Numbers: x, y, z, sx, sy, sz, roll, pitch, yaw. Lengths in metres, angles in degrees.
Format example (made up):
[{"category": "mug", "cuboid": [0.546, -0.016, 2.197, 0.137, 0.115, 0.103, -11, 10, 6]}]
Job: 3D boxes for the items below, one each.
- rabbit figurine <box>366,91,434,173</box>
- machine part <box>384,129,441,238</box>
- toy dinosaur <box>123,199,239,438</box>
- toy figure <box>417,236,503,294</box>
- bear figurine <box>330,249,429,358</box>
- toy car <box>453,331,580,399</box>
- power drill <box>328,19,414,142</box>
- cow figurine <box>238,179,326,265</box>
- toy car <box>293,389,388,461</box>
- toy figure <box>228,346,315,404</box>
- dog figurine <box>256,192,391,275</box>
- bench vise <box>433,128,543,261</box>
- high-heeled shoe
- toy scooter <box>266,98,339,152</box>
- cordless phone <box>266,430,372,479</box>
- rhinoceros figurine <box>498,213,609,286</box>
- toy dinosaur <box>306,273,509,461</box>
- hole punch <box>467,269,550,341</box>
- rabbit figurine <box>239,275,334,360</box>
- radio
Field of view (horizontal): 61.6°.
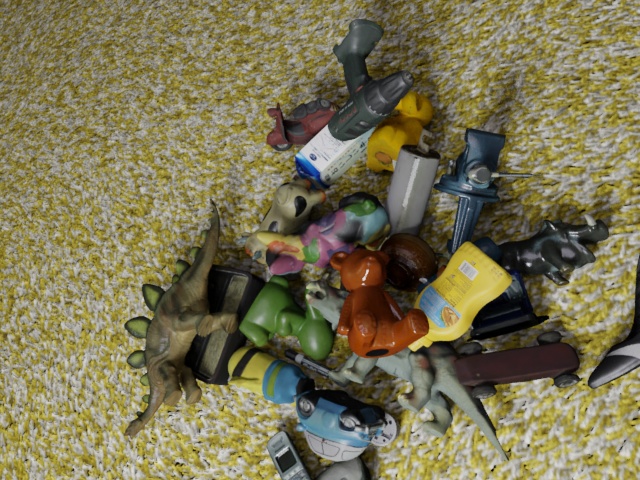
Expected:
[{"category": "rabbit figurine", "cuboid": [0.162, -0.227, 1.062, 0.122, 0.162, 0.173, 20, 62, 37]}, {"category": "machine part", "cuboid": [0.164, -0.085, 0.993, 0.079, 0.079, 0.243, 24, 117, 26]}, {"category": "toy dinosaur", "cuboid": [-0.266, 0.144, 1.030, 0.199, 0.105, 0.471, 18, 76, 30]}, {"category": "toy figure", "cuboid": [0.236, 0.054, 0.917, 0.154, 0.064, 0.058, -38, 23, 9]}, {"category": "bear figurine", "cuboid": [0.086, 0.082, 0.858, 0.120, 0.132, 0.196, 3, 59, -12]}, {"category": "toy car", "cuboid": [0.317, 0.203, 0.868, 0.202, 0.053, 0.089, -8, 57, -4]}, {"category": "power drill", "cuboid": [0.090, -0.302, 0.995, 0.232, 0.086, 0.207, -39, 54, 54]}, {"category": "cow figurine", "cuboid": [-0.083, -0.028, 1.081, 0.086, 0.127, 0.194, 47, 124, 29]}, {"category": "toy car", "cuboid": [0.030, 0.315, 0.903, 0.162, 0.109, 0.103, 9, 90, 41]}, {"category": "toy figure", "cuboid": [-0.093, 0.258, 1.017, 0.180, 0.082, 0.089, 6, 57, 30]}, {"category": "dog figurine", "cuboid": [-0.002, -0.003, 0.989, 0.191, 0.219, 0.108, -48, 60, 50]}, {"category": "bench vise", "cuboid": [0.263, -0.070, 0.945, 0.129, 0.224, 0.240, 9, 104, -5]}, {"category": "high-heeled shoe", "cuboid": [0.487, 0.112, 0.847, 0.249, 0.086, 0.145, -36, 60, 1]}, {"category": "toy scooter", "cuboid": [-0.042, -0.255, 1.142, 0.184, 0.135, 0.075, -19, 65, 13]}, {"category": "cordless phone", "cuboid": [-0.003, 0.396, 0.935, 0.146, 0.088, 0.184, -40, 59, 4]}, {"category": "rhinoceros figurine", "cuboid": [0.395, 0.019, 0.922, 0.190, 0.073, 0.112, -18, 56, 16]}, {"category": "toy dinosaur", "cuboid": [0.153, 0.198, 0.926, 0.405, 0.131, 0.192, 26, 66, 15]}, {"category": "hole punch", "cuboid": [0.297, 0.113, 0.896, 0.142, 0.115, 0.092, -23, 65, 15]}, {"category": "rabbit figurine", "cuboid": [-0.042, 0.152, 1.031, 0.170, 0.121, 0.159, 31, 82, 7]}, {"category": "radio", "cuboid": [-0.212, 0.167, 1.095, 0.131, 0.073, 0.229, 14, 77, 25]}]
